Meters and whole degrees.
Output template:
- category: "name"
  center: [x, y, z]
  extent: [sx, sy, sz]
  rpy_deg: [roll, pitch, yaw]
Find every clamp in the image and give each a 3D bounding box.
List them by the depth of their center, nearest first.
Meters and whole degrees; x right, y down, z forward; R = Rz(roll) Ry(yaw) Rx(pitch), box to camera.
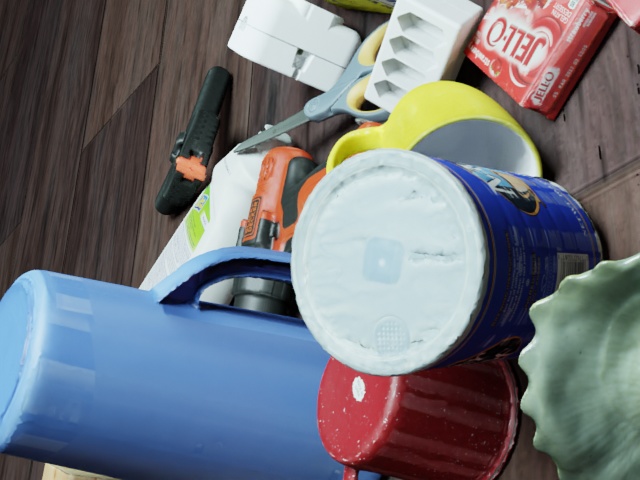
- category: "clamp"
  center: [-0.120, -0.093, 1.024]
  extent: [0.210, 0.036, 0.164]
  rpy_deg: [-145, 76, -79]

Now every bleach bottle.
- category: "bleach bottle"
  center: [-0.096, 0.013, 0.938]
  extent: [0.251, 0.068, 0.103]
  rpy_deg: [-57, 32, 21]

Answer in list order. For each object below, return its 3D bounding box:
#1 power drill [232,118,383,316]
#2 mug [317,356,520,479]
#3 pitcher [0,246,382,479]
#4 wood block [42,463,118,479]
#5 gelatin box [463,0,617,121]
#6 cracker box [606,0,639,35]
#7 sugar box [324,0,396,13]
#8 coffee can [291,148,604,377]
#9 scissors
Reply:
- category: "power drill"
  center: [-0.005, 0.001, 0.787]
  extent: [0.188, 0.057, 0.184]
  rpy_deg: [-19, 58, 56]
- category: "mug"
  center: [0.048, 0.106, 0.606]
  extent: [0.093, 0.081, 0.117]
  rpy_deg: [23, 94, 62]
- category: "pitcher"
  center: [-0.079, 0.087, 0.670]
  extent: [0.145, 0.242, 0.149]
  rpy_deg: [-34, 47, 48]
- category: "wood block"
  center: [-0.163, 0.268, 0.749]
  extent: [0.090, 0.090, 0.206]
  rpy_deg: [-11, 68, 65]
- category: "gelatin box"
  center: [0.131, -0.125, 0.649]
  extent: [0.073, 0.030, 0.089]
  rpy_deg: [-60, 29, 21]
- category: "cracker box"
  center: [0.178, -0.209, 0.526]
  extent: [0.164, 0.072, 0.214]
  rpy_deg: [-45, 46, 23]
- category: "sugar box"
  center: [0.027, -0.207, 0.817]
  extent: [0.176, 0.093, 0.048]
  rpy_deg: [35, 105, 61]
- category: "coffee can"
  center: [0.067, 0.012, 0.533]
  extent: [0.103, 0.140, 0.103]
  rpy_deg: [-2, 87, 36]
- category: "scissors"
  center: [0.009, -0.121, 0.839]
  extent: [0.202, 0.016, 0.096]
  rpy_deg: [-4, 63, 47]
